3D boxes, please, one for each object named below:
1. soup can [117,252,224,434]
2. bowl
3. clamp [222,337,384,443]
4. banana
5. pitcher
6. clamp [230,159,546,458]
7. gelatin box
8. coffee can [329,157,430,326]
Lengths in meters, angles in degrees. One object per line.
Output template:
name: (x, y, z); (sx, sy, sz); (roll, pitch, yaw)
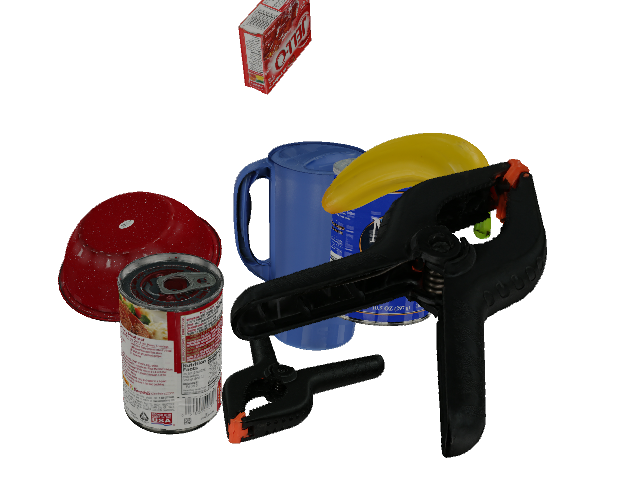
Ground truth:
soup can: (-0.098, 0.069, 0.707); (0.068, 0.102, 0.068); (3, 29, -2)
bowl: (-0.178, 0.003, 1.017); (0.162, 0.055, 0.162); (-6, 41, 5)
clamp: (-0.031, 0.150, 1.117); (0.165, 0.036, 0.209); (12, 26, 14)
banana: (0.064, -0.046, 0.772); (0.037, 0.069, 0.198); (37, -13, -28)
pitcher: (-0.014, 0.007, 1.307); (0.149, 0.243, 0.144); (16, 24, 28)
clamp: (0.058, 0.022, 0.481); (0.120, 0.039, 0.171); (39, 56, 24)
gelatin box: (-0.040, -0.194, 1.005); (0.030, 0.089, 0.073); (23, -35, 19)
coffee can: (0.060, -0.001, 1.016); (0.103, 0.140, 0.103); (3, 15, -1)
